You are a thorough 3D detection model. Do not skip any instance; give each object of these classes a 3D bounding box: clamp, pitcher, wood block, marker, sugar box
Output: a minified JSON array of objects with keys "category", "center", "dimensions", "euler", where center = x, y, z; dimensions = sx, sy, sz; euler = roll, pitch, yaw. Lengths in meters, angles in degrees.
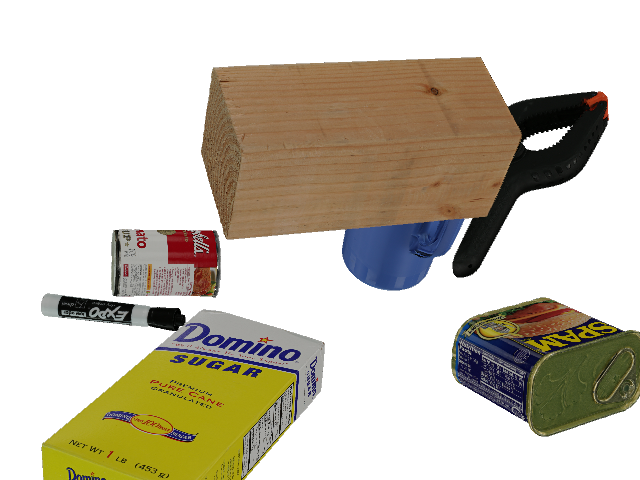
[{"category":"clamp","center":[0.161,-0.061,0.911],"dimensions":[0.210,0.165,0.036],"euler":[-24,-40,-2]},{"category":"pitcher","center":[0.101,-0.052,1.198],"dimensions":[0.145,0.243,0.149],"euler":[23,44,10]},{"category":"wood block","center":[0.026,-0.070,0.776],"dimensions":[0.205,0.091,0.090],"euler":[-5,-39,-18]},{"category":"marker","center":[-0.168,0.058,0.867],"dimensions":[0.121,0.020,0.020],"euler":[5,1,13]},{"category":"sugar box","center":[-0.074,0.103,0.635],"dimensions":[0.093,0.048,0.176],"euler":[14,30,20]}]

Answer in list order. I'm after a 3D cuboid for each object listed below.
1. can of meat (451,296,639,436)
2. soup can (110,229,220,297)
[{"category":"can of meat","center":[0.151,0.080,0.712],"dimensions":[0.101,0.057,0.084],"euler":[-11,20,-29]},{"category":"soup can","center":[-0.155,0.023,1.063],"dimensions":[0.102,0.068,0.069],"euler":[1,0,-15]}]
